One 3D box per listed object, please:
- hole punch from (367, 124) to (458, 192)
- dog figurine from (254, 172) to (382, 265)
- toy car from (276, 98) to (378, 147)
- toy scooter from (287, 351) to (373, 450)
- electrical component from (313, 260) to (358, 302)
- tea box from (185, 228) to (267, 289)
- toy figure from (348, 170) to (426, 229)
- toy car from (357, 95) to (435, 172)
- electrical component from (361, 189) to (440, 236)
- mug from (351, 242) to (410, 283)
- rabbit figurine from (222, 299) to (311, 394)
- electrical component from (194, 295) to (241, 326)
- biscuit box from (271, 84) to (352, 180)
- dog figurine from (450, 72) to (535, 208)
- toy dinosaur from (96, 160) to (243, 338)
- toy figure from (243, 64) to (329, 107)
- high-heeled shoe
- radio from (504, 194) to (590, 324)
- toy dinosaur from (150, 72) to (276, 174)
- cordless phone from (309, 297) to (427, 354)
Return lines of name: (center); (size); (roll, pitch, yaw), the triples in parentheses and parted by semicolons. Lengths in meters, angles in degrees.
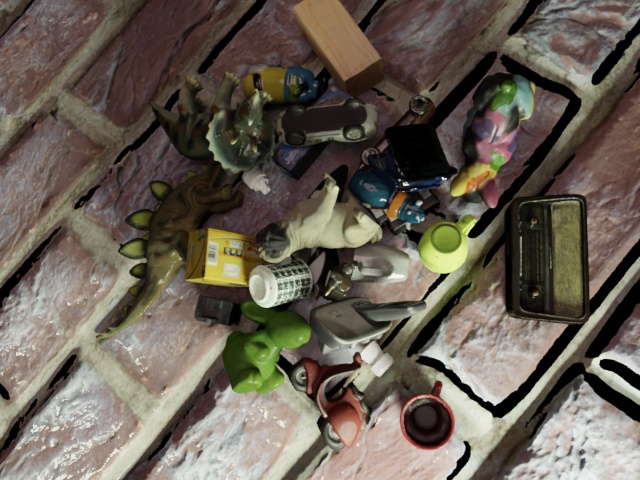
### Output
hole punch: (0.160, -0.136, 0.971); (0.142, 0.092, 0.116); (-8, 70, -27)
dog figurine: (-0.003, -0.005, 0.977); (0.172, 0.121, 0.190); (43, 99, -1)
toy car: (0.012, -0.225, 1.042); (0.202, 0.056, 0.073); (-3, 73, 13)
toy scooter: (0.038, 0.280, 0.980); (0.135, 0.075, 0.184); (-30, 89, -6)
electrical component: (0.026, 0.077, 0.973); (0.045, 0.102, 0.078); (25, 69, -14)
tea box: (-0.165, 0.039, 1.024); (0.068, 0.169, 0.098); (-8, 73, 43)
toy figure: (0.127, -0.078, 0.996); (0.155, 0.064, 0.058); (30, 45, 10)
toy car: (0.152, -0.197, 1.058); (0.053, 0.089, 0.202); (43, 88, 12)
electrical component: (0.150, -0.078, 1.051); (0.134, 0.058, 0.115); (-30, 73, 4)
mug: (0.115, 0.045, 1.009); (0.107, 0.109, 0.080); (6, 97, 3)
rabbit figurine: (-0.090, 0.188, 1.012); (0.170, 0.121, 0.159); (-38, 52, 16)
electrical component: (-0.203, 0.137, 1.039); (0.075, 0.119, 0.047); (9, 81, 14)
biscuit box: (-0.012, -0.221, 1.107); (0.059, 0.062, 0.202); (39, 87, 16)
dog figurine: (0.310, -0.170, 0.985); (0.109, 0.191, 0.219); (18, 67, 7)
toy dinosaur: (-0.299, 0.000, 1.097); (0.199, 0.105, 0.471); (17, 73, 21)
toy figure: (-0.074, -0.321, 1.132); (0.180, 0.082, 0.089); (10, 79, 10)
high-heeled shoe: (0.031, -0.016, 1.047); (0.145, 0.086, 0.248); (31, 93, 16)
radio: (0.406, 0.034, 0.972); (0.131, 0.073, 0.229); (1, 78, 11)
toy dinosaur: (-0.230, -0.225, 1.092); (0.405, 0.131, 0.192); (-1, 66, 38)
cordless phone: (0.085, 0.140, 0.940); (0.184, 0.146, 0.088); (-19, 82, 50)
